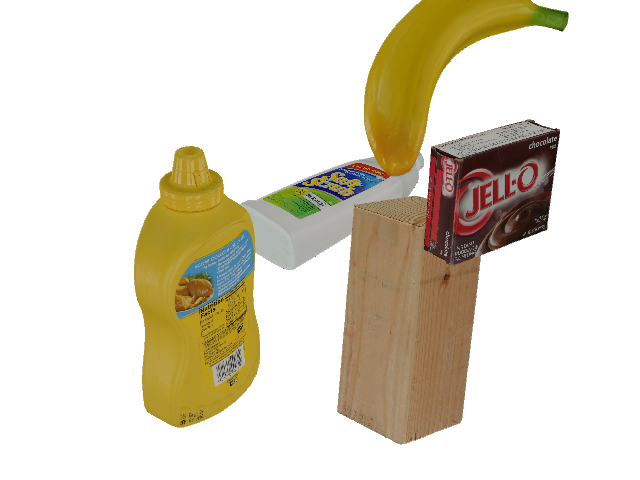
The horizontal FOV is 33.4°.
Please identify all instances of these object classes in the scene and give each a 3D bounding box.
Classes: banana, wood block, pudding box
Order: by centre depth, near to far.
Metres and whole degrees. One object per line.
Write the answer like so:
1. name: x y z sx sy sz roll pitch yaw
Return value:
1. banana: 0.071 -0.106 0.604 0.070 0.037 0.197 30 50 22
2. pudding box: 0.135 -0.040 0.841 0.113 0.090 0.039 -20 35 -35
3. wood block: 0.084 0.071 1.000 0.090 0.206 0.090 -10 21 -42

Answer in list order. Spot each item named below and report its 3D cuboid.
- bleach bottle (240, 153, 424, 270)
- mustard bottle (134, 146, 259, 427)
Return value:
1. bleach bottle: 0.026 -0.055 1.303 0.250 0.068 0.103 -30 44 -33
2. mustard bottle: -0.083 0.026 0.719 0.058 0.192 0.096 22 37 31
